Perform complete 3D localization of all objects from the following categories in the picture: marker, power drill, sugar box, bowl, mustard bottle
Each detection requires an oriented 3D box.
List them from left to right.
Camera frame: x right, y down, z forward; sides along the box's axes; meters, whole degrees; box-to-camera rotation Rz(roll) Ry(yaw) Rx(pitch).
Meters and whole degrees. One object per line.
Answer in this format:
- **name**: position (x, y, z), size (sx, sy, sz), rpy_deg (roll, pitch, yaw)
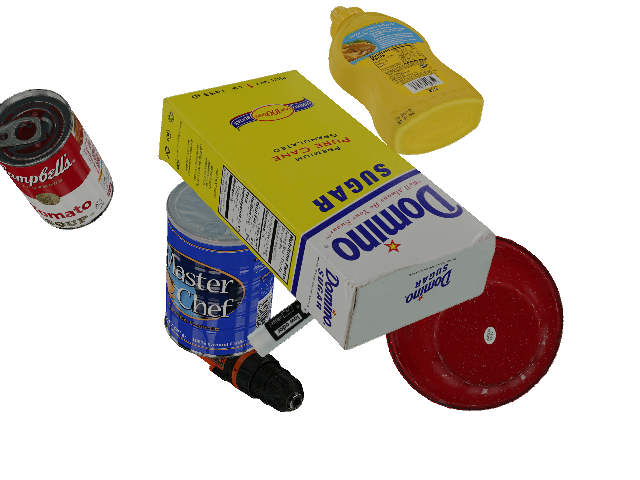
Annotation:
- **power drill**: position (-0.063, 0.076, 1.179), size (0.185, 0.188, 0.057), rpy_deg (27, 11, 40)
- **sugar box**: position (-0.001, -0.025, 0.556), size (0.093, 0.048, 0.176), rpy_deg (-19, 44, -33)
- **marker**: position (0.002, 0.040, 0.755), size (0.121, 0.020, 0.020), rpy_deg (-37, 1, -1)
- **mustard bottle**: position (0.062, -0.162, 1.000), size (0.096, 0.192, 0.058), rpy_deg (-22, -38, -19)
- **bowl**: position (0.140, 0.077, 0.929), size (0.162, 0.162, 0.055), rpy_deg (0, 6, -4)

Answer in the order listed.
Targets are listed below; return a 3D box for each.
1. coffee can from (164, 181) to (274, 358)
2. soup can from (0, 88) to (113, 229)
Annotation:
- **coffee can**: position (-0.092, 0.023, 0.985), size (0.102, 0.140, 0.103), rpy_deg (5, 38, -4)
- **soup can**: position (-0.208, -0.061, 0.830), size (0.068, 0.068, 0.102), rpy_deg (0, -28, 9)
